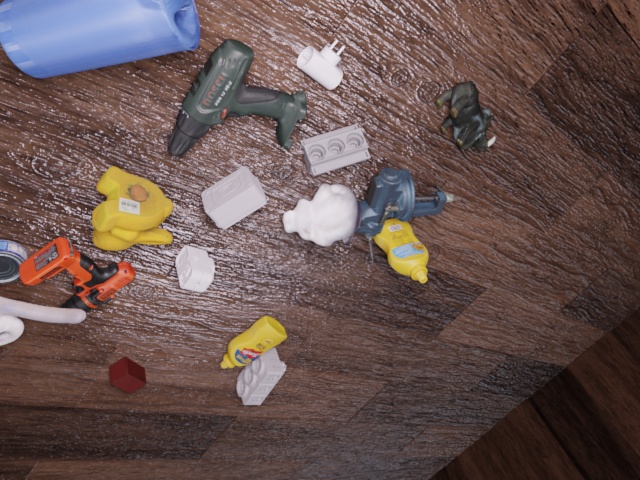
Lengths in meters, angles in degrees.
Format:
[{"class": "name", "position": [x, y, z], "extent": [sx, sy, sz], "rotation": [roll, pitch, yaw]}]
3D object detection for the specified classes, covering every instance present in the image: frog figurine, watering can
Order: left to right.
[{"class": "watering can", "position": [-0.634, 0.129, 0.950], "extent": [0.346, 0.106, 0.219], "rotation": [-14, 140, 13]}, {"class": "frog figurine", "position": [0.003, -0.056, 1.120], "extent": [0.159, 0.123, 0.137], "rotation": [5, 95, -19]}]
